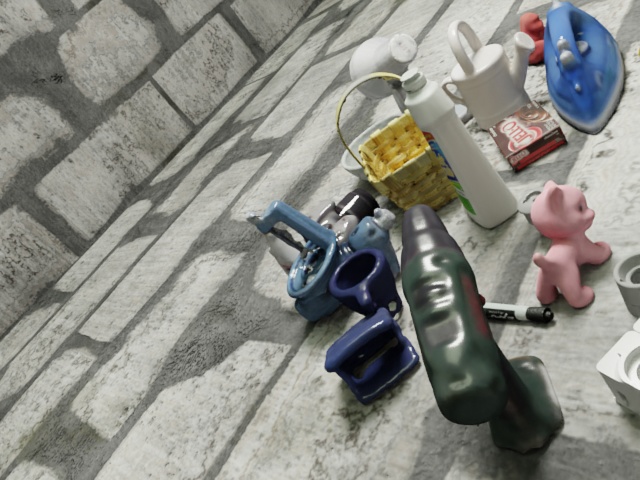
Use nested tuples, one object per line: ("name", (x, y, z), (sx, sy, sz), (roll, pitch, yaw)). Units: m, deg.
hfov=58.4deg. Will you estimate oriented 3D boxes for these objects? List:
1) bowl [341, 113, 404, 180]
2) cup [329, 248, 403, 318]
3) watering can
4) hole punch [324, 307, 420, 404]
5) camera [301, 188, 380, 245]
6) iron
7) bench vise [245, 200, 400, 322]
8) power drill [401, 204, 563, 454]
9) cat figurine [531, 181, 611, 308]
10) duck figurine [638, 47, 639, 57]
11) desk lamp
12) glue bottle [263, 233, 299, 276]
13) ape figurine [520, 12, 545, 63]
("bowl", (0.129, -0.172, 1.143), (0.167, 0.075, 0.167), (-31, 28, 19))
("cup", (0.075, 0.079, 0.798), (0.091, 0.095, 0.117), (-35, 27, 12))
("watering can", (0.287, -0.301, 0.998), (0.172, 0.194, 0.101), (-28, 29, 23))
("hole punch", (0.054, 0.137, 0.740), (0.108, 0.091, 0.101), (-39, 26, 3))
("camera", (0.045, -0.030, 1.003), (0.137, 0.101, 0.142), (-47, 27, -14))
("iron", (0.395, -0.288, 0.895), (0.118, 0.142, 0.258), (-22, 32, 33))
("bench vise", (0.004, -0.001, 0.875), (0.207, 0.220, 0.121), (-42, 26, -3))
("power drill", (0.147, 0.095, 0.550), (0.075, 0.209, 0.229), (-30, 28, 20))
("cat figurine", (0.270, -0.007, 0.648), (0.067, 0.118, 0.128), (-5, 43, 49))
("duck figurine", (0.516, -0.321, 0.851), (0.104, 0.086, 0.077), (-39, 26, 3))
("desk lamp", (0.173, -0.313, 1.145), (0.118, 0.214, 0.202), (-45, 27, -8))
("glue bottle", (-0.051, 0.026, 0.960), (0.077, 0.173, 0.037), (-2, 45, 51))
("ape figurine", (0.410, -0.389, 1.090), (0.076, 0.092, 0.078), (-3, 45, 51))
